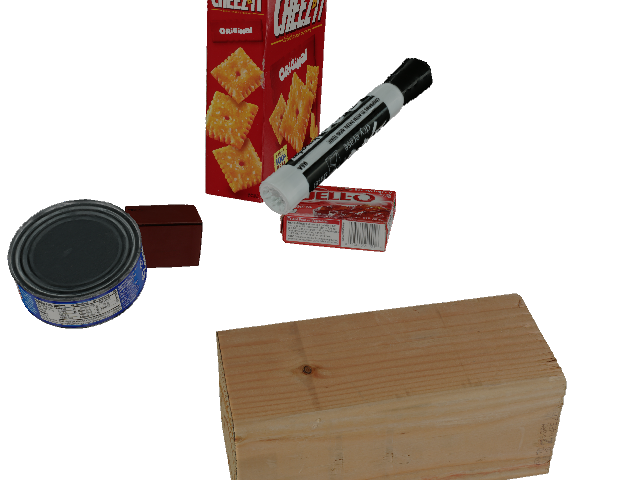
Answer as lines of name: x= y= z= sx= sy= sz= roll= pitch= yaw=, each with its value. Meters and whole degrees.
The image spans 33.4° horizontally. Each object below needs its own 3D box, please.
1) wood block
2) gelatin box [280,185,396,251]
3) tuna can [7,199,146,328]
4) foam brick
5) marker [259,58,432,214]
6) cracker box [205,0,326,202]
wood block: x=0.041 y=0.105 z=0.694 sx=0.206 sy=0.090 sz=0.091 roll=-6 pitch=37 yaw=-9
gelatin box: x=0.016 y=-0.021 z=0.905 sx=0.089 sy=0.030 sz=0.073 roll=5 pitch=24 yaw=8
tuna can: x=-0.157 y=0.015 z=0.695 sx=0.086 sy=0.086 sz=0.034 roll=0 pitch=-41 yaw=2
foam brick: x=-0.168 y=-0.005 z=1.133 sx=0.078 sy=0.051 sz=0.053 roll=-2 pitch=24 yaw=-14
marker: x=0.016 y=-0.054 z=0.523 sx=0.020 sy=0.020 sz=0.121 roll=0 pitch=36 yaw=51
cracker box: x=-0.051 y=-0.163 z=1.064 sx=0.072 sy=0.214 sz=0.164 roll=11 pitch=22 yaw=17
